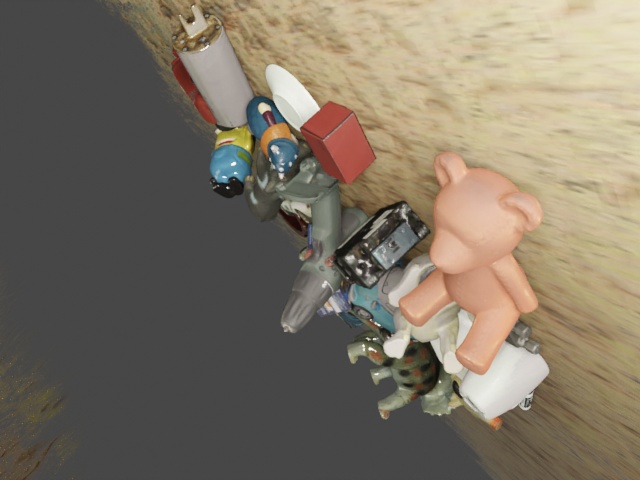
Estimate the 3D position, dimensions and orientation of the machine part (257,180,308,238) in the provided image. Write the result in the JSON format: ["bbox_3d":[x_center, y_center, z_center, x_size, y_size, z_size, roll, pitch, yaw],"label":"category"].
[{"bbox_3d":[-0.063,-0.085,1.156,0.179,0.056,0.179,47,170,11],"label":"machine part"}]

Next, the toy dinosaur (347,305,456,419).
[{"bbox_3d":[0.175,0.240,1.099,0.131,0.192,0.404,-99,-15,-51],"label":"toy dinosaur"}]

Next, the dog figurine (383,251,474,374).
[{"bbox_3d":[0.156,0.067,0.729,0.121,0.172,0.190,24,-161,5],"label":"dog figurine"}]

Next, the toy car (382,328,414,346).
[{"bbox_3d":[0.118,0.110,0.978,0.202,0.089,0.053,55,-161,-5],"label":"toy car"}]

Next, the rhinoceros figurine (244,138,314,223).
[{"bbox_3d":[-0.073,-0.105,0.898,0.073,0.112,0.190,14,142,-21],"label":"rhinoceros figurine"}]

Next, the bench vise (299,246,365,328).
[{"bbox_3d":[0.061,0.089,1.146,0.241,0.129,0.223,-20,101,57],"label":"bench vise"}]

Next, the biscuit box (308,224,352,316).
[{"bbox_3d":[0.015,0.030,0.942,0.062,0.059,0.203,57,-157,-45],"label":"biscuit box"}]

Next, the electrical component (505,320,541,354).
[{"bbox_3d":[0.237,0.109,0.688,0.063,0.021,0.094,53,169,-31],"label":"electrical component"}]

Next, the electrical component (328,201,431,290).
[{"bbox_3d":[0.078,0.007,0.711,0.058,0.115,0.134,47,173,-6],"label":"electrical component"}]

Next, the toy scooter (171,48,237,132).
[{"bbox_3d":[-0.210,-0.280,0.972,0.184,0.075,0.135,46,171,43],"label":"toy scooter"}]

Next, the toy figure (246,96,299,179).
[{"bbox_3d":[-0.067,-0.155,0.790,0.064,0.058,0.155,36,-160,-49],"label":"toy figure"}]

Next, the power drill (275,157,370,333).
[{"bbox_3d":[-0.002,-0.002,0.788,0.086,0.232,0.207,12,135,34],"label":"power drill"}]

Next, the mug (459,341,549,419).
[{"bbox_3d":[0.247,0.194,0.736,0.081,0.107,0.109,39,165,50],"label":"mug"}]

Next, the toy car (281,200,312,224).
[{"bbox_3d":[-0.029,-0.079,0.969,0.056,0.073,0.202,48,171,-22],"label":"toy car"}]

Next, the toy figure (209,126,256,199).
[{"bbox_3d":[-0.165,-0.157,1.019,0.089,0.082,0.180,96,173,-57],"label":"toy figure"}]

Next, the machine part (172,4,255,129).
[{"bbox_3d":[-0.155,-0.250,0.817,0.079,0.079,0.243,43,169,26],"label":"machine part"}]

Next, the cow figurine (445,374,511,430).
[{"bbox_3d":[0.288,0.283,0.994,0.127,0.085,0.194,33,166,38],"label":"cow figurine"}]

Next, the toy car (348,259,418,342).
[{"bbox_3d":[0.134,0.097,0.883,0.161,0.109,0.103,38,153,-12],"label":"toy car"}]

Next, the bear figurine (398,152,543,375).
[{"bbox_3d":[0.135,0.024,0.492,0.120,0.132,0.195,39,173,32],"label":"bear figurine"}]
